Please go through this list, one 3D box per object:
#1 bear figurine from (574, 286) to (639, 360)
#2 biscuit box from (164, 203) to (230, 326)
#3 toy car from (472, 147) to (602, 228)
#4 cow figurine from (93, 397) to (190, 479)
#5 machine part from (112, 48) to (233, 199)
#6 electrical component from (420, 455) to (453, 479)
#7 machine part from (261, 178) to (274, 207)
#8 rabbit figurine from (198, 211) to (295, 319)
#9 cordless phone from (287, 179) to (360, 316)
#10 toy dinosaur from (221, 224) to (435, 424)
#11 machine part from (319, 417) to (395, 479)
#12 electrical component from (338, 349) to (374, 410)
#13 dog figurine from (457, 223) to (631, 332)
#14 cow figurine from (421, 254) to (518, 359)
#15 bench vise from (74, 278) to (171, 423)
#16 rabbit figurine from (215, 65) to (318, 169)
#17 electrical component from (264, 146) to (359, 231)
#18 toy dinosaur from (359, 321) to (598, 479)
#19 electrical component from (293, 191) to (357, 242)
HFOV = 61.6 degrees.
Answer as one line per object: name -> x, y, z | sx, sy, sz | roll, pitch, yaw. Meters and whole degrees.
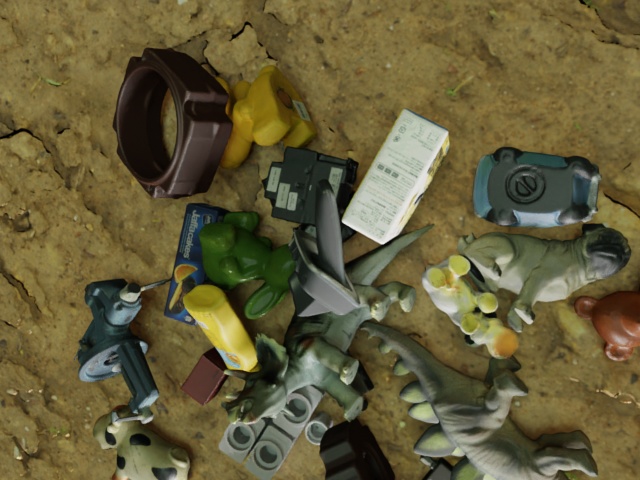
bear figurine -> 0.461, 0.082, 0.717 | 0.196, 0.132, 0.120 | -30, 84, 8
biscuit box -> -0.208, 0.039, 0.916 | 0.063, 0.059, 0.202 | 15, 97, 13
toy car -> 0.303, -0.071, 0.756 | 0.162, 0.103, 0.109 | 4, 93, 24
cow figurine -> -0.320, 0.368, 0.954 | 0.195, 0.085, 0.127 | 23, 105, 14
machine part -> -0.241, -0.181, 0.850 | 0.202, 0.087, 0.201 | 45, 123, 25
electrical component -> 0.191, 0.385, 0.856 | 0.094, 0.021, 0.063 | 39, 102, 8
machine part -> -0.025, -0.091, 0.873 | 0.139, 0.039, 0.084 | -19, 84, 16
rabbit figurine -> -0.096, 0.043, 0.854 | 0.170, 0.121, 0.159 | 10, 105, 19
cordless phone -> -0.001, -0.003, 0.727 | 0.089, 0.147, 0.184 | -7, 115, -8
toy dinosaur -> 0.014, 0.123, 0.821 | 0.192, 0.131, 0.405 | 18, 62, 32
machine part -> 0.066, 0.357, 0.813 | 0.056, 0.179, 0.179 | -32, 86, 11
electrical component -> 0.045, 0.227, 0.863 | 0.078, 0.045, 0.102 | -43, 72, 20
dog figurine -> 0.319, 0.016, 0.774 | 0.190, 0.121, 0.172 | -37, 81, -4
cow figurine -> 0.216, 0.103, 0.795 | 0.068, 0.098, 0.167 | -35, 86, -9
bench vise -> -0.332, 0.190, 0.916 | 0.223, 0.128, 0.241 | -45, 65, 20
rabbit figurine -> -0.118, -0.187, 0.855 | 0.173, 0.122, 0.162 | -35, 82, 32
electrical component -> -0.018, -0.079, 0.817 | 0.134, 0.058, 0.114 | 15, 91, 21
toy dinosaur -> 0.230, 0.262, 0.799 | 0.198, 0.105, 0.472 | -47, 71, 17
electrical component -> 0.022, -0.030, 0.859 | 0.119, 0.048, 0.075 | -45, 83, 12
